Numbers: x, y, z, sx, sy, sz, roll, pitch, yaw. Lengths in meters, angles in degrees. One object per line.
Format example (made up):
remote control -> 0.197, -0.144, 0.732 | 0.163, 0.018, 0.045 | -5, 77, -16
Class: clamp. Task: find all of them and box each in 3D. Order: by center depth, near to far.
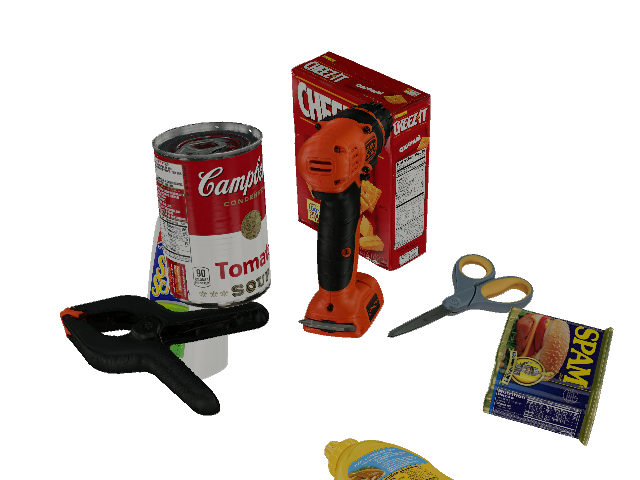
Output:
clamp -> -0.130, 0.077, 0.883 | 0.172, 0.039, 0.120 | 18, 38, 21

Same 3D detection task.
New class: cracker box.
cracker box -> 0.044, -0.090, 1.245 | 0.072, 0.214, 0.164 | -30, 44, -33

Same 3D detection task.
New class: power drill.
power drill -> 0.025, -0.022, 0.939 | 0.057, 0.188, 0.184 | 5, 19, 18

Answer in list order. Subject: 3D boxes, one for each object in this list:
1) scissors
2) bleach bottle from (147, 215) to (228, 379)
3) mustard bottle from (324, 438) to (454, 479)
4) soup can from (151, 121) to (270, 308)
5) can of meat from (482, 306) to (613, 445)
scissors -> 0.131, 0.054, 1.105 | 0.201, 0.016, 0.096 | -7, 40, -30
bleach bottle -> -0.141, 0.018, 1.124 | 0.103, 0.251, 0.067 | 25, 32, 38
mustard bottle -> 0.068, 0.229, 0.968 | 0.096, 0.058, 0.192 | -16, 26, -35
soup can -> -0.068, -0.016, 0.674 | 0.068, 0.102, 0.068 | -2, 22, 1
can of meat -> 0.183, 0.105, 0.856 | 0.084, 0.057, 0.102 | 14, 40, 14
